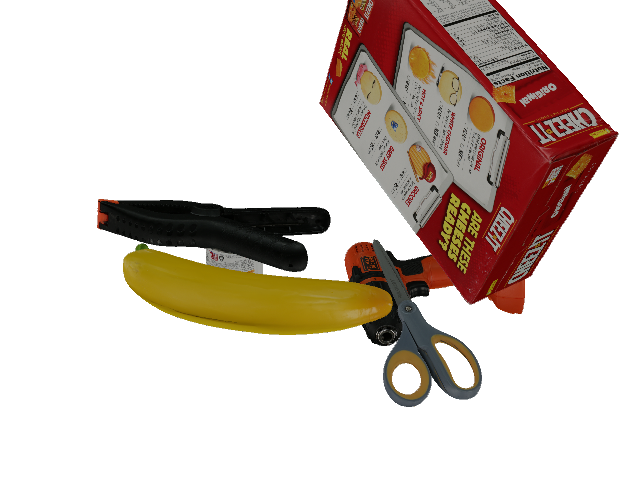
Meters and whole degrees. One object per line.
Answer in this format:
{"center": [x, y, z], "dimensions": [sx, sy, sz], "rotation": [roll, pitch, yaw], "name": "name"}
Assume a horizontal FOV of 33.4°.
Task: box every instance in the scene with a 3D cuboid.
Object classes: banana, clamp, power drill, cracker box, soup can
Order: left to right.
{"center": [-0.096, -0.010, 0.937], "dimensions": [0.210, 0.036, 0.164], "rotation": [5, 13, 0], "name": "clamp"}
{"center": [-0.055, 0.030, 0.686], "dimensions": [0.198, 0.037, 0.069], "rotation": [12, 34, 24], "name": "banana"}
{"center": [-0.101, 0.042, 1.266], "dimensions": [0.068, 0.102, 0.068], "rotation": [0, 24, 0], "name": "soup can"}
{"center": [0.125, 0.052, 1.175], "dimensions": [0.187, 0.057, 0.184], "rotation": [-3, 29, -5], "name": "power drill"}
{"center": [0.094, -0.089, 0.762], "dimensions": [0.072, 0.214, 0.164], "rotation": [-22, -28, -26], "name": "cracker box"}

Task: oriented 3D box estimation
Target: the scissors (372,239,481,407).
{"center": [0.071, 0.081, 1.001], "dimensions": [0.096, 0.016, 0.202], "rotation": [-27, 52, -19], "name": "scissors"}
